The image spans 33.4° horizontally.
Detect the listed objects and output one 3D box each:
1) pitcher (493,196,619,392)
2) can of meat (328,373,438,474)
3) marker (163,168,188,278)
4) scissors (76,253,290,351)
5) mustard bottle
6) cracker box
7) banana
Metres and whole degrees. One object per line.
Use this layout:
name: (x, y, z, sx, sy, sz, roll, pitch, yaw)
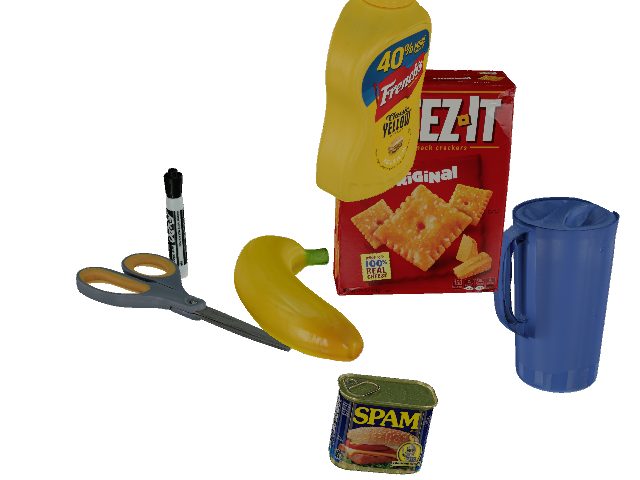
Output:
pitcher: (0.305, 0.074, 1.395, 0.149, 0.243, 0.144, 4, 21, 15)
can of meat: (0.062, 0.190, 1.100, 0.102, 0.084, 0.057, 7, 19, -7)
marker: (-0.147, -0.017, 1.085, 0.020, 0.121, 0.020, 0, 29, 0)
scissors: (-0.104, 0.046, 0.884, 0.202, 0.016, 0.096, 12, 25, 15)
mustard bottle: (0.043, -0.128, 0.811, 0.058, 0.192, 0.096, 33, 46, 31)
cracker box: (0.097, -0.054, 1.038, 0.164, 0.214, 0.072, 0, 21, -4)
banana: (-0.019, 0.028, 0.670, 0.069, 0.037, 0.198, -3, 17, -5)
